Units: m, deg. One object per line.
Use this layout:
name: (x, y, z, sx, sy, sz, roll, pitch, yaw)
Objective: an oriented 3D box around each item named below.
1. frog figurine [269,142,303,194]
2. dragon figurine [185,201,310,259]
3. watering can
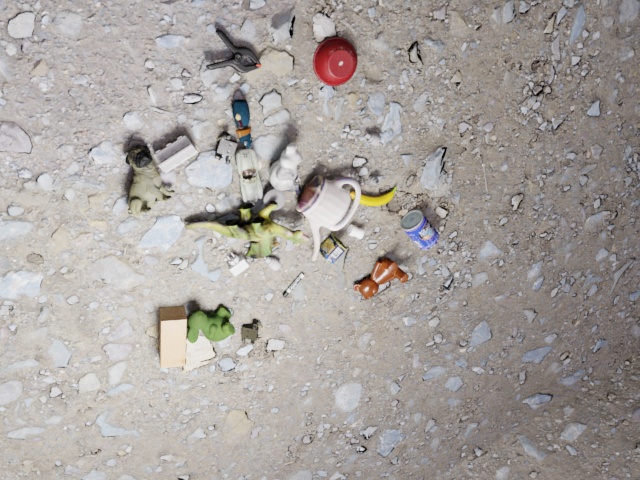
frog figurine: (-0.117, -0.247, 1.737, 0.123, 0.141, 0.155, 3, -43, 7)
dragon figurine: (-0.243, -0.009, 1.816, 0.410, 0.125, 0.237, -7, -46, 5)
watering can: (0.006, -0.095, 1.882, 0.222, 0.106, 0.345, 30, -80, -29)
